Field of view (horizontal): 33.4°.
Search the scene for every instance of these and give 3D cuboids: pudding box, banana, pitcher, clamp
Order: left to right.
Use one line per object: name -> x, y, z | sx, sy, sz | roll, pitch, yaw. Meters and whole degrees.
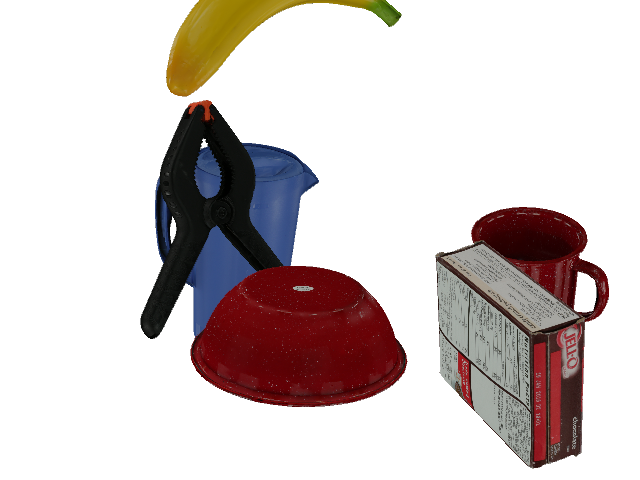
clamp -> -0.089, -0.021, 0.973 | 0.164, 0.210, 0.036 | -2, 2, -36
pitcher -> -0.104, 0.012, 1.275 | 0.149, 0.243, 0.144 | 21, 27, 31
banana -> -0.027, -0.152, 0.690 | 0.197, 0.069, 0.037 | -26, -8, -34
pudding box -> 0.108, 0.063, 0.621 | 0.039, 0.090, 0.114 | -14, 27, -19

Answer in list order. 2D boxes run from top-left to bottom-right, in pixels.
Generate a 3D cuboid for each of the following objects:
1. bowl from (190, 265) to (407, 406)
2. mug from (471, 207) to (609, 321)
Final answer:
bowl -> -0.014, 0.060, 0.786 | 0.162, 0.055, 0.162 | 3, 20, -1
mug -> 0.181, 0.032, 0.880 | 0.117, 0.081, 0.093 | 16, 35, 29
